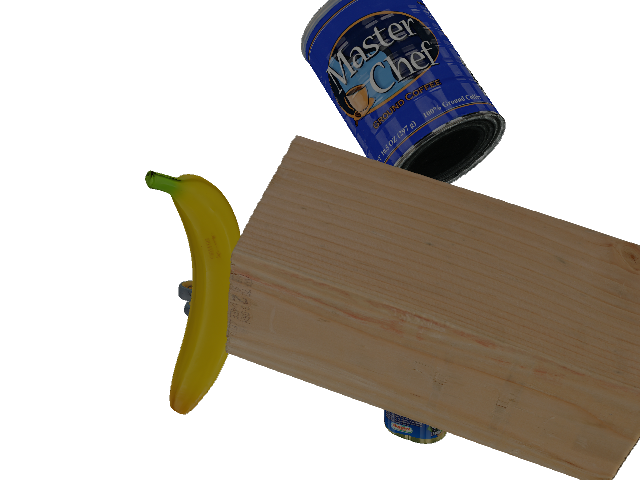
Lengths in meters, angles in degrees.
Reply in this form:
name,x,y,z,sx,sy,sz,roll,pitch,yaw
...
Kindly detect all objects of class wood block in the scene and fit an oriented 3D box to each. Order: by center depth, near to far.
name,x,y,z,sx,sy,sz,roll,pitch,yaw
wood block,0.065,0.035,0.544,0.206,0.090,0.090,18,-40,9

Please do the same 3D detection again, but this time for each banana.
name,x,y,z,sx,sy,sz,roll,pitch,yaw
banana,-0.086,0.031,0.761,0.069,0.198,0.037,-16,30,-24

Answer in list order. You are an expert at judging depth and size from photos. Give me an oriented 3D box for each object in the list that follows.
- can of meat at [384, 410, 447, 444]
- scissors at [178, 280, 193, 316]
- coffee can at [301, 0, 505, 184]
name,x,y,z,sx,sy,sz,roll,pitch,yaw
can of meat,0.087,0.100,0.859,0.057,0.084,0.102,12,33,21
scissors,-0.055,0.066,1.119,0.202,0.016,0.096,5,20,8
coffee can,0.062,-0.117,0.818,0.102,0.140,0.103,-25,-22,-11
